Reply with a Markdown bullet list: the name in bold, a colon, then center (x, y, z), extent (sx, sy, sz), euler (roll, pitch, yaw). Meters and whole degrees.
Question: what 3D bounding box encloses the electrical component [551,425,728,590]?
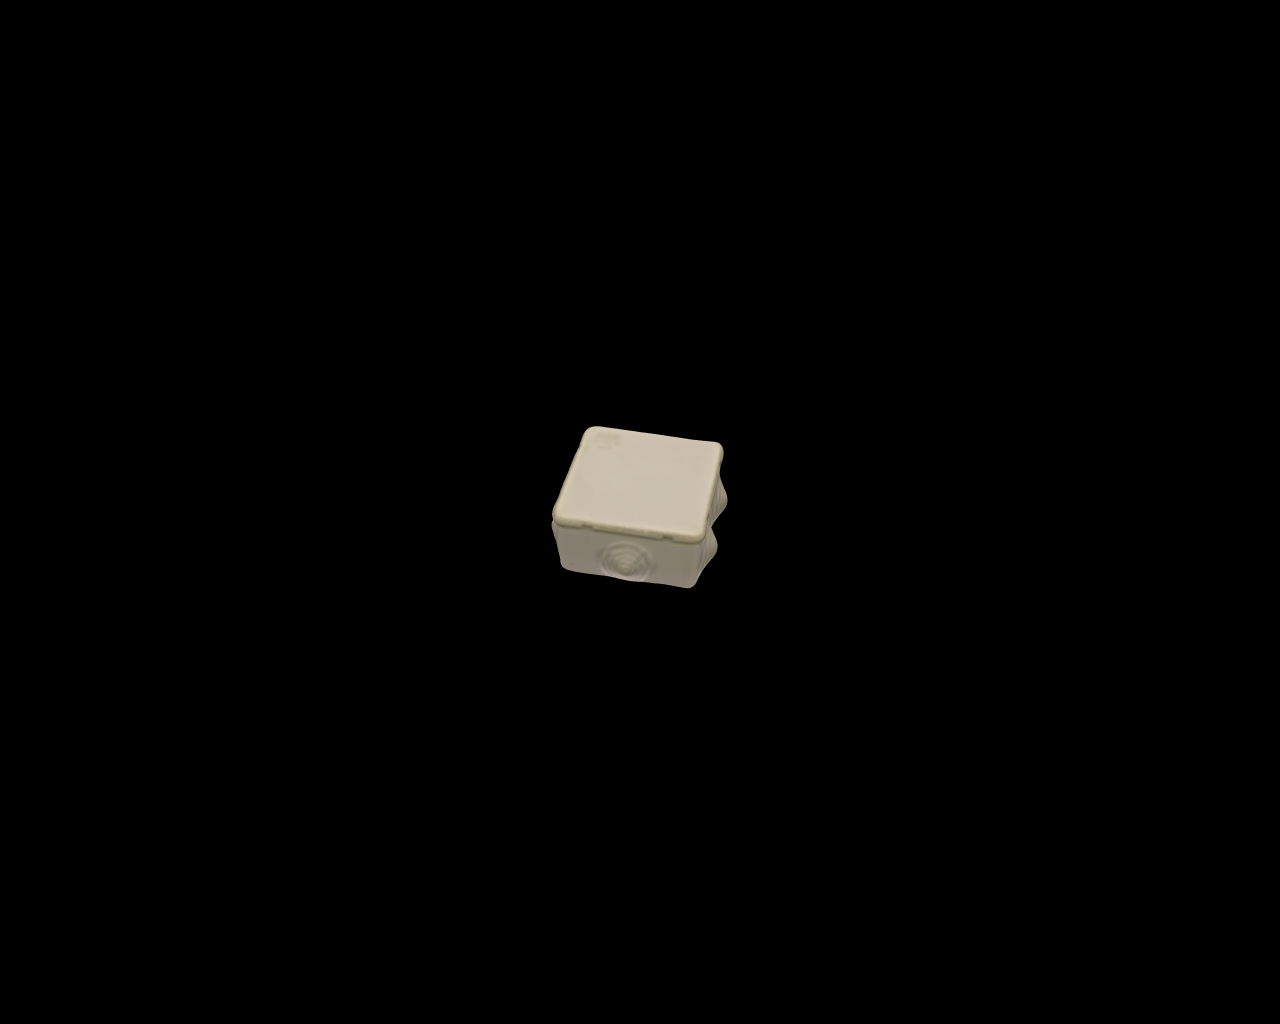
- **electrical component**: center (0.001, -0.003, 0.650), extent (0.100, 0.048, 0.100), euler (8, 44, 8)
